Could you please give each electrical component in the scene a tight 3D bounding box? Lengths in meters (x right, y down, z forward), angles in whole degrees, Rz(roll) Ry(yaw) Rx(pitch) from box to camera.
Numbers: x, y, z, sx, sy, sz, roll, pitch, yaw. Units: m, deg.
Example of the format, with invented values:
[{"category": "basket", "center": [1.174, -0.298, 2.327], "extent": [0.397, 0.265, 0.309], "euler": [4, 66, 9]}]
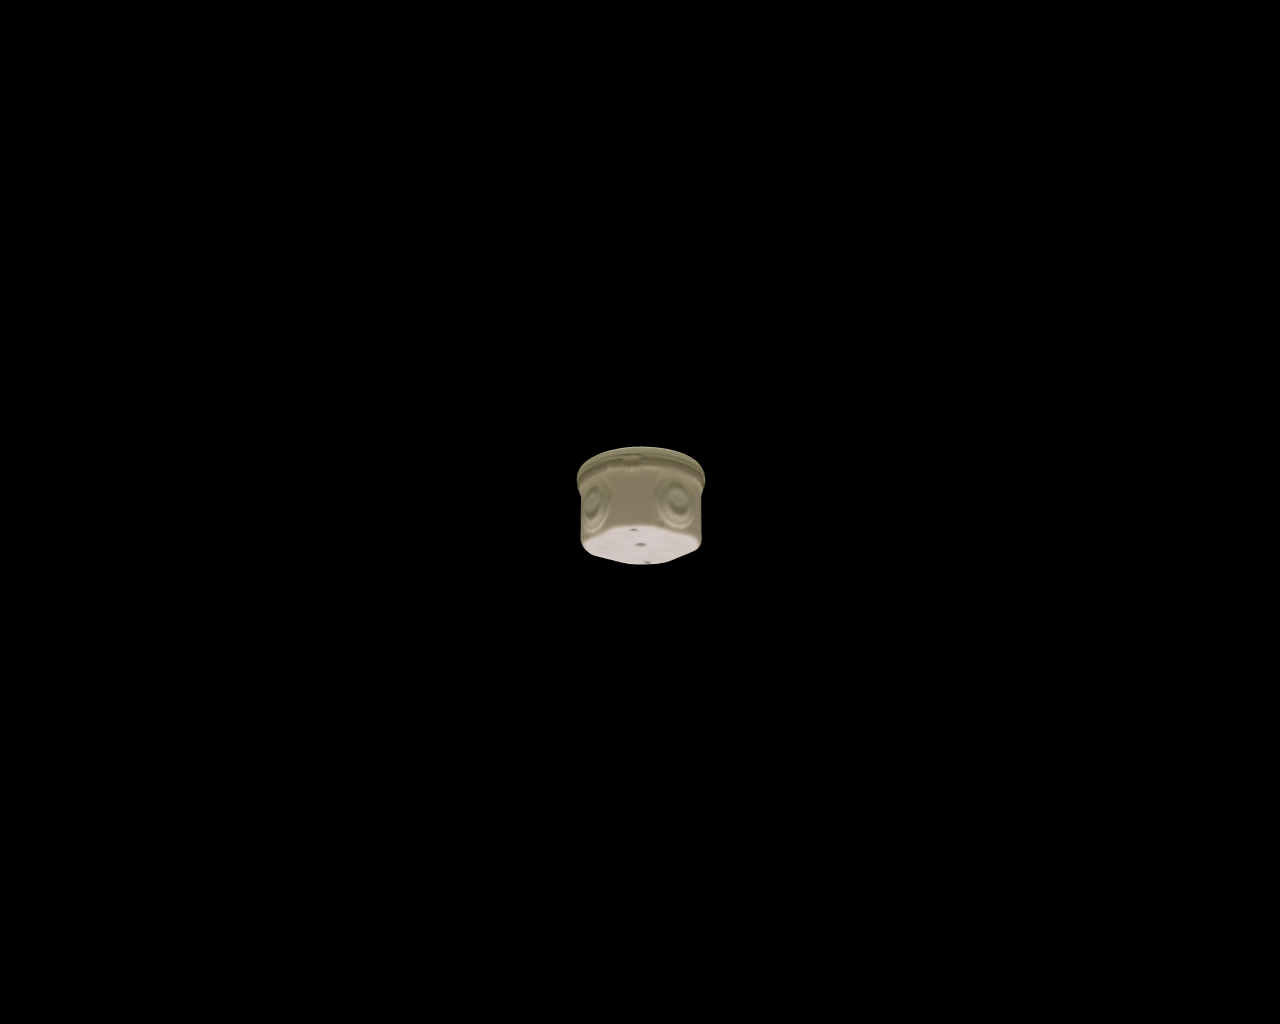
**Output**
[{"category": "electrical component", "center": [0.001, -0.003, 0.650], "extent": [0.080, 0.051, 0.080], "euler": [0, -22, 0]}]
